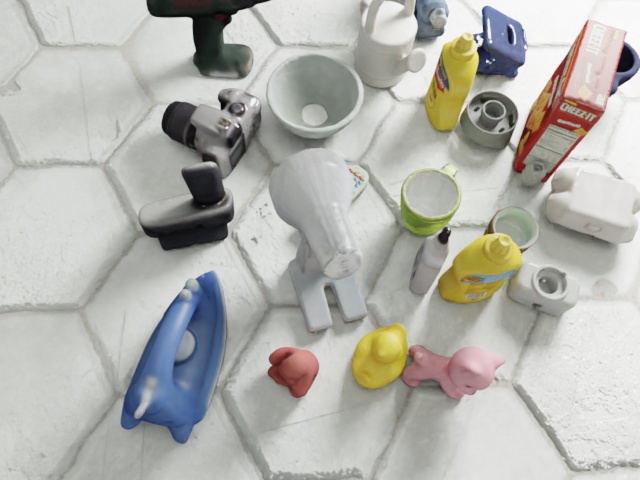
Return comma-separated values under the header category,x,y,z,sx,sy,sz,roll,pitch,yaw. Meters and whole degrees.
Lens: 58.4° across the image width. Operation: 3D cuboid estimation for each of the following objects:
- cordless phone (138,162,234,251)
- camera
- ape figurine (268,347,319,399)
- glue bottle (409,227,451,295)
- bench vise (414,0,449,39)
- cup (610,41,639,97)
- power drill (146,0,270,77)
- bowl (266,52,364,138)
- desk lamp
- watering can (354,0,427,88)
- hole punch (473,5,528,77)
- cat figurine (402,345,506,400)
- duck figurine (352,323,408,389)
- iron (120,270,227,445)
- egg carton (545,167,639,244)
category,x,y,z,sx,sy,sz,roll,pitch,yaw
cordless phone,-0.206,-0.065,0.858,0.147,0.185,0.094,-16,69,-9
camera,-0.186,-0.199,0.961,0.136,0.101,0.143,25,69,8
ape figurine,-0.037,0.184,0.813,0.076,0.092,0.077,-16,69,-8
glue bottle,0.168,0.022,0.845,0.037,0.173,0.078,16,68,5
bench vise,0.207,-0.493,1.035,0.121,0.220,0.207,-25,71,-12
cup,0.510,-0.289,1.031,0.091,0.095,0.118,12,67,3
power drill,-0.168,-0.373,0.975,0.229,0.208,0.075,2,67,-2
bowl,-0.010,-0.239,0.999,0.167,0.075,0.167,1,67,-2
desk lamp,0.008,0.003,0.824,0.118,0.213,0.203,-16,69,-9
watering can,0.122,-0.358,0.989,0.172,0.194,0.101,37,71,12
hole punch,0.335,-0.369,1.059,0.101,0.091,0.108,4,67,0
cat figurine,0.189,0.180,0.811,0.127,0.118,0.067,13,68,3
duck figurine,0.091,0.164,0.830,0.077,0.086,0.105,36,71,12
iron,-0.197,0.140,0.798,0.118,0.141,0.258,13,68,3
egg carton,0.450,-0.056,0.946,0.150,0.069,0.107,18,68,5
